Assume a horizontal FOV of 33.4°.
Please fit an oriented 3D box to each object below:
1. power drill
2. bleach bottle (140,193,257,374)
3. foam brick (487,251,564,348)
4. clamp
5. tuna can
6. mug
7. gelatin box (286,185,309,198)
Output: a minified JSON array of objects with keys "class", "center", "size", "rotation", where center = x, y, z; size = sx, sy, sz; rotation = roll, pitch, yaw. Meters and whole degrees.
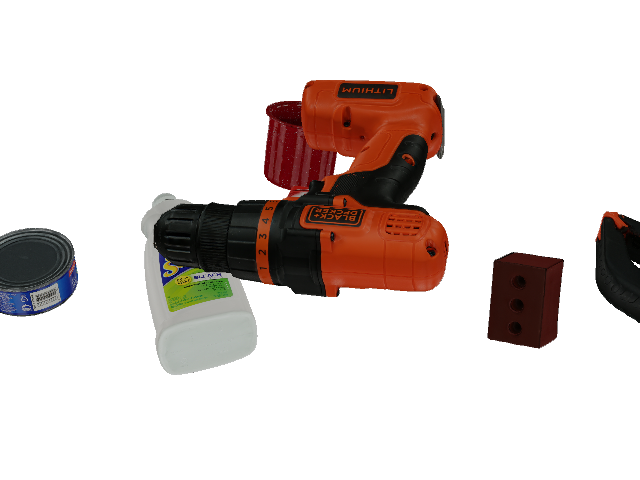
[{"class":"power drill","center":[0.001,-0.037,0.702],"size":[0.184,0.057,0.187],"rotation":[6,40,13]},{"class":"bleach bottle","center":[-0.145,0.030,1.116],"size":[0.102,0.068,0.251],"rotation":[-13,38,-14]},{"class":"foam brick","center":[0.190,0.055,0.989],"size":[0.053,0.078,0.051],"rotation":[9,14,29]},{"class":"clamp","center":[0.250,0.043,0.716],"size":[0.120,0.039,0.171],"rotation":[-2,45,-19]},{"class":"tuna can","center":[-0.260,0.028,0.949],"size":[0.086,0.034,0.086],"rotation":[-1,39,0]},{"class":"mug","center":[-0.017,-0.112,1.240],"size":[0.093,0.081,0.117],"rotation":[17,26,17]},{"class":"gelatin box","center":[0.011,-0.020,0.909],"size":[0.089,0.030,0.073],"rotation":[5,24,8]}]
